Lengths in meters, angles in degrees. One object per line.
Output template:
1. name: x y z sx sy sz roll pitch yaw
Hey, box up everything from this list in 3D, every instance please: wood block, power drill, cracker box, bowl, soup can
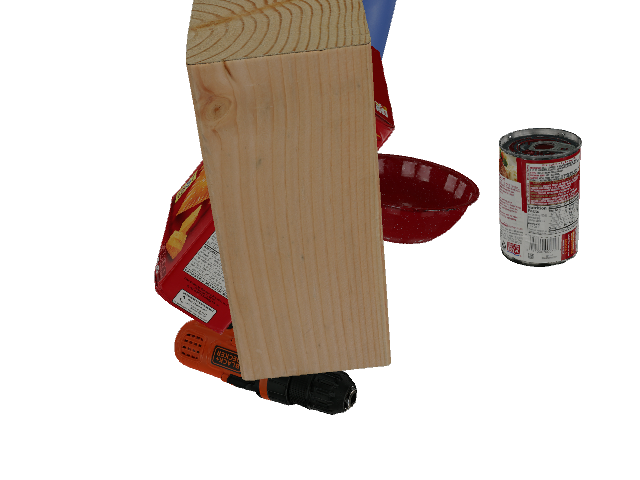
1. wood block: -0.014 -0.030 0.598 0.091 0.206 0.090 -6 35 1
2. power drill: -0.034 0.051 0.970 0.185 0.187 0.057 15 0 23
3. cracker box: -0.040 -0.057 0.826 0.072 0.214 0.164 33 23 -18
4. bowl: 0.082 -0.039 1.118 0.162 0.055 0.162 6 23 -3
5. soup can: 0.187 -0.037 0.909 0.068 0.102 0.068 -4 25 2

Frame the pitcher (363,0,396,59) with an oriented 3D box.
1. pitcher: -0.005 -0.202 1.100 0.149 0.243 0.144 31 51 19
